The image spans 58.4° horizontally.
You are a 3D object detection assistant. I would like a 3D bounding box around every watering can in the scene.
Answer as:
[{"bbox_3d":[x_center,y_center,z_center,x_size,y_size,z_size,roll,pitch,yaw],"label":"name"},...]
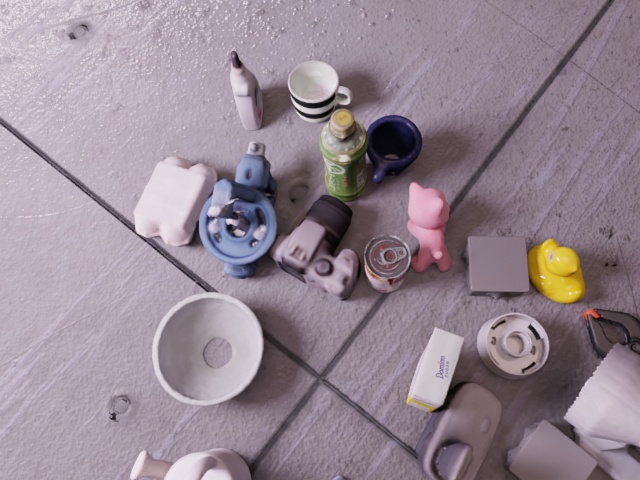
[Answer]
[{"bbox_3d":[-0.164,0.332,0.754,0.172,0.194,0.101,-1,72,4],"label":"watering can"}]

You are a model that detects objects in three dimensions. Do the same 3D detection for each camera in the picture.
[{"bbox_3d":[0.008,0.003,0.898,0.143,0.101,0.137,28,76,12],"label":"camera"}]

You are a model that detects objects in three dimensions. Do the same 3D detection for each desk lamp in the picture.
[{"bbox_3d":[0.407,0.240,0.737,0.203,0.213,0.118,39,79,14],"label":"desk lamp"}]

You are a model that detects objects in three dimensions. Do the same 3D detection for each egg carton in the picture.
[{"bbox_3d":[-0.239,-0.065,0.951,0.107,0.069,0.150,18,74,9],"label":"egg carton"}]

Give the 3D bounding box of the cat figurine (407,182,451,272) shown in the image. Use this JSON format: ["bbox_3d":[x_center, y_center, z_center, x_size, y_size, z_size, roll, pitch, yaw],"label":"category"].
[{"bbox_3d":[0.172,-0.023,0.887,0.067,0.118,0.128,-7,72,2],"label":"cat figurine"}]

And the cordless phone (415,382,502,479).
[{"bbox_3d":[0.194,0.260,0.759,0.094,0.185,0.148,25,75,11],"label":"cordless phone"}]

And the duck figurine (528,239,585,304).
[{"bbox_3d":[0.367,0.043,0.870,0.077,0.086,0.104,-30,73,-6],"label":"duck figurine"}]

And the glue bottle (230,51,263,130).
[{"bbox_3d":[-0.126,-0.255,0.950,0.037,0.173,0.078,-3,72,3],"label":"glue bottle"}]

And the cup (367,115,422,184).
[{"bbox_3d":[0.113,-0.132,0.937,0.091,0.095,0.118,20,75,10],"label":"cup"}]

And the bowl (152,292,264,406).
[{"bbox_3d":[-0.162,0.167,0.870,0.167,0.075,0.167,-1,72,3],"label":"bowl"}]

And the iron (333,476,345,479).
[{"bbox_3d":[-0.013,0.441,0.738,0.118,0.141,0.258,15,74,8],"label":"iron"}]

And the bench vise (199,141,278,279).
[{"bbox_3d":[-0.131,-0.062,0.865,0.121,0.220,0.207,-9,72,1],"label":"bench vise"}]
